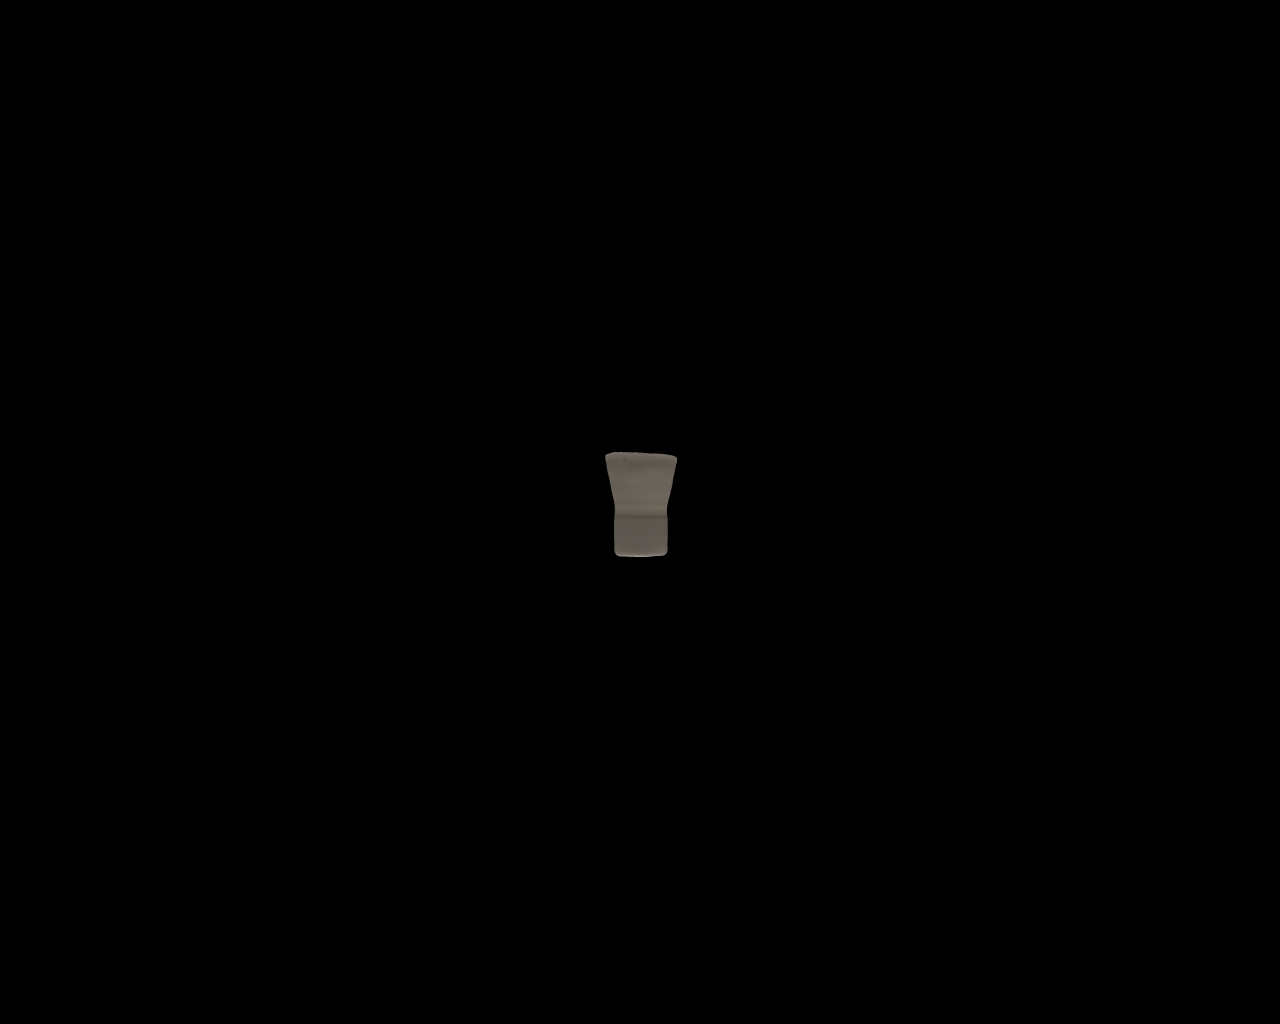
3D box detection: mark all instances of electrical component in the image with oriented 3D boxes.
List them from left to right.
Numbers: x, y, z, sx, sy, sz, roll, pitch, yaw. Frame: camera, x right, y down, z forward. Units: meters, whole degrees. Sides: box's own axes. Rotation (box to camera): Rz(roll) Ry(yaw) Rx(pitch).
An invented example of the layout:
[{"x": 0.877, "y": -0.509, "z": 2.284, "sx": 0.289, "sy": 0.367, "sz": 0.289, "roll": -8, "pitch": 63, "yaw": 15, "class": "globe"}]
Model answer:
[{"x": 0.001, "y": -0.003, "z": 0.650, "sx": 0.044, "sy": 0.065, "sz": 0.044, "roll": 0, "pitch": 0, "yaw": 0, "class": "electrical component"}]
